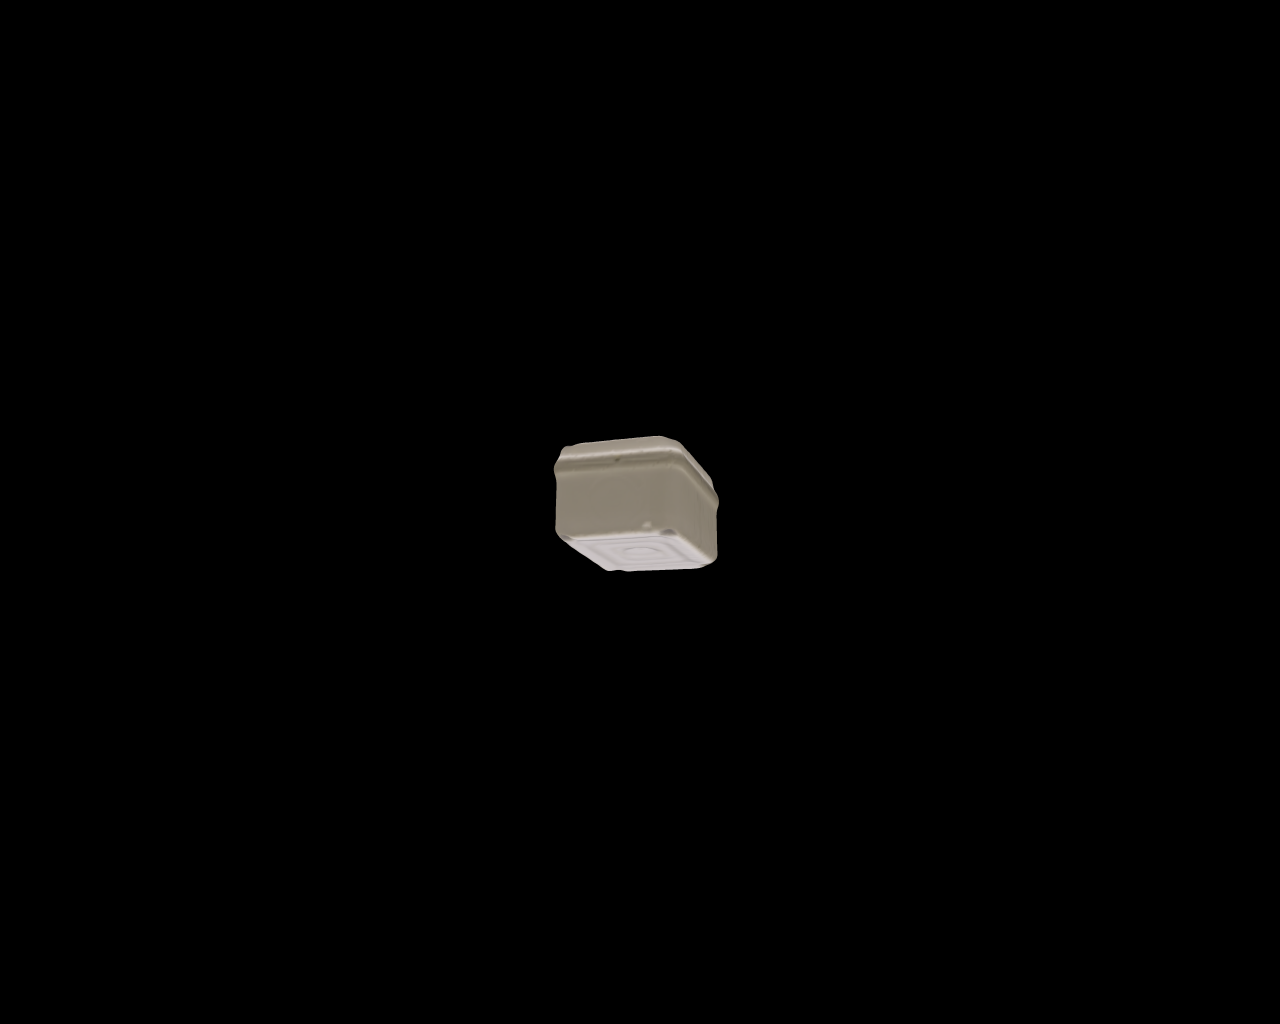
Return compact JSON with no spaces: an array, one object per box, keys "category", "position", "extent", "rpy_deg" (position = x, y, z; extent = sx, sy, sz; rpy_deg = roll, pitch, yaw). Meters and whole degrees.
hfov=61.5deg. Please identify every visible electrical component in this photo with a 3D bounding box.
[{"category":"electrical component","position":[0.001,-0.003,0.650],"extent":[0.078,0.057,0.113],"rpy_deg":[-4,-14,15]}]
